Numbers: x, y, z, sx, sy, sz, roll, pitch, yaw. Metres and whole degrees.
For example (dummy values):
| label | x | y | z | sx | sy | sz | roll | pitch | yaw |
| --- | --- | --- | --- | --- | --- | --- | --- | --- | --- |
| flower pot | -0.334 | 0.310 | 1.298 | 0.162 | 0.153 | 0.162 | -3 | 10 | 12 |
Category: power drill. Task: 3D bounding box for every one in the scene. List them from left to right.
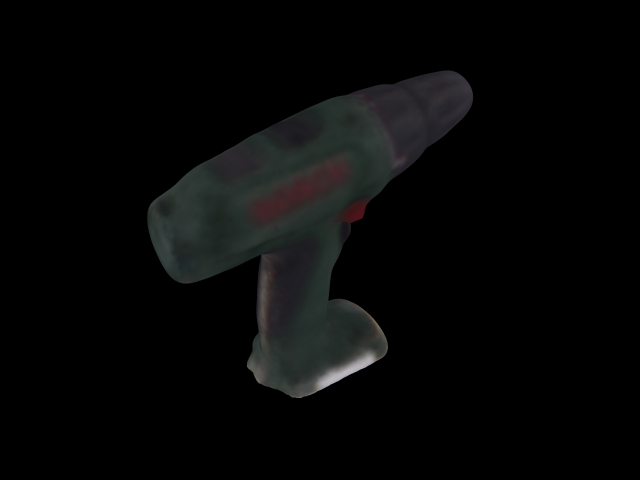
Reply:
| label | x | y | z | sx | sy | sz | roll | pitch | yaw |
| --- | --- | --- | --- | --- | --- | --- | --- | --- | --- |
| power drill | 0.004 | 0.001 | 0.400 | 0.230 | 0.208 | 0.075 | -21 | 40 | -26 |
